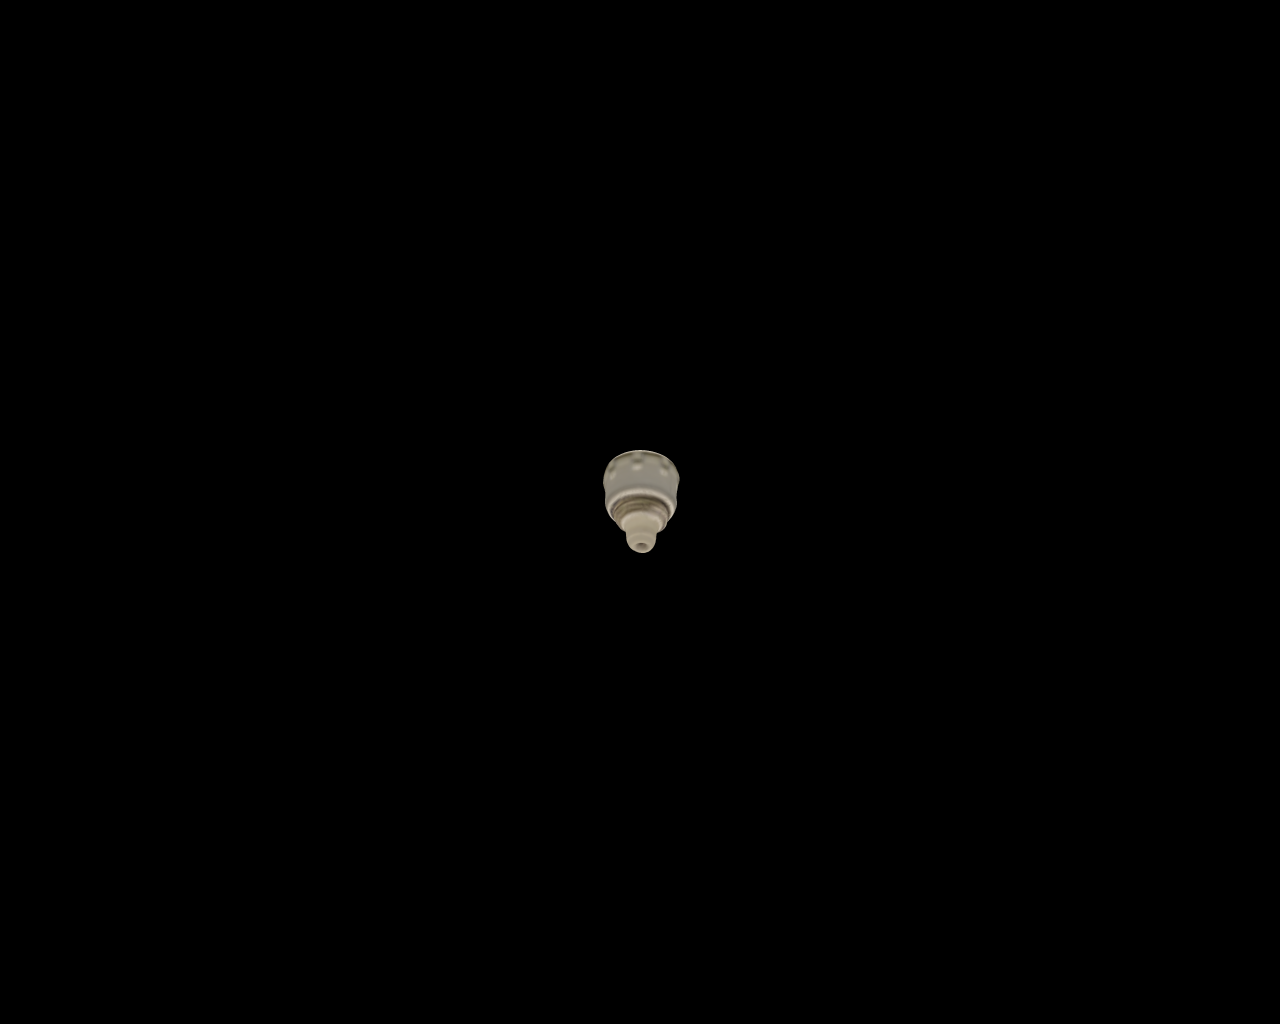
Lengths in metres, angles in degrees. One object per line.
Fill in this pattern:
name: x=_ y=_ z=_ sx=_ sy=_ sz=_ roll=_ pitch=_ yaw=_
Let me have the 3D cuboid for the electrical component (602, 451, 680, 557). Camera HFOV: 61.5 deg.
electrical component: x=0.001 y=-0.003 z=0.650 sx=0.048 sy=0.062 sz=0.048 roll=0 pitch=-38 yaw=0
